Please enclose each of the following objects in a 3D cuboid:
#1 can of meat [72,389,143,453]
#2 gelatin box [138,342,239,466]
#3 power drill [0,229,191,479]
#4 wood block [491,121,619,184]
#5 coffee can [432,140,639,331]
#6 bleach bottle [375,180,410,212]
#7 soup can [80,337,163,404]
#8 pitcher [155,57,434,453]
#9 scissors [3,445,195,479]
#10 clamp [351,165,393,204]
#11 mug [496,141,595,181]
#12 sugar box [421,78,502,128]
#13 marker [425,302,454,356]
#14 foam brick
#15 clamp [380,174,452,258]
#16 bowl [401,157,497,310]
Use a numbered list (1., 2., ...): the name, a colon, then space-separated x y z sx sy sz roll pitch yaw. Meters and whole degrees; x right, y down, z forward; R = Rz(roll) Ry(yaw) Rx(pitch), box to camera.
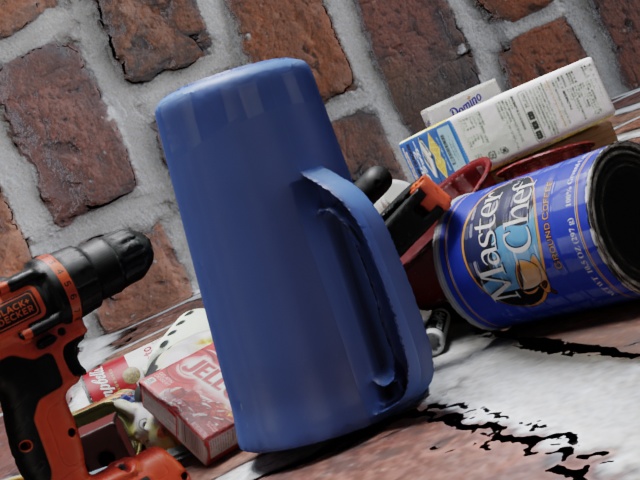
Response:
1. can of meat: -0.202 0.176 0.948 0.102 0.057 0.084 -23 1 2
2. gelatin box: -0.083 0.121 0.808 0.073 0.030 0.089 -26 41 -32
3. power drill: -0.163 0.101 0.733 0.184 0.187 0.057 -28 3 -31
4. wood block: 0.212 -0.040 1.108 0.206 0.090 0.091 -24 3 -1
5. coffee can: 0.161 0.001 0.728 0.102 0.103 0.141 -27 5 -40
6. bleach bottle: 0.083 -0.022 1.259 0.102 0.068 0.251 -2 -13 -3
7. soup can: -0.197 0.154 1.141 0.102 0.068 0.068 -25 3 -11
8. pitcher: -0.018 0.007 0.701 0.149 0.243 0.145 -17 3 10
9. scissors: -0.157 0.185 0.772 0.201 0.016 0.096 -10 26 -4
10. clamp: -0.006 0.001 0.939 0.171 0.039 0.120 -46 1 -1
11. mug: 0.226 -0.040 0.966 0.093 0.081 0.117 -10 -9 -45
12. sugar box: 0.197 -0.091 1.259 0.093 0.176 0.048 -24 3 -4
13. marker: 0.094 0.069 0.853 0.020 0.020 0.121 -23 3 13
14. foam brick: -0.185 0.177 0.836 0.078 0.053 0.051 -25 4 -6
15. clamp: 0.040 0.006 0.823 0.210 0.036 0.164 -47 5 46
16. bowl: 0.100 0.006 0.885 0.162 0.055 0.162 -45 7 7
